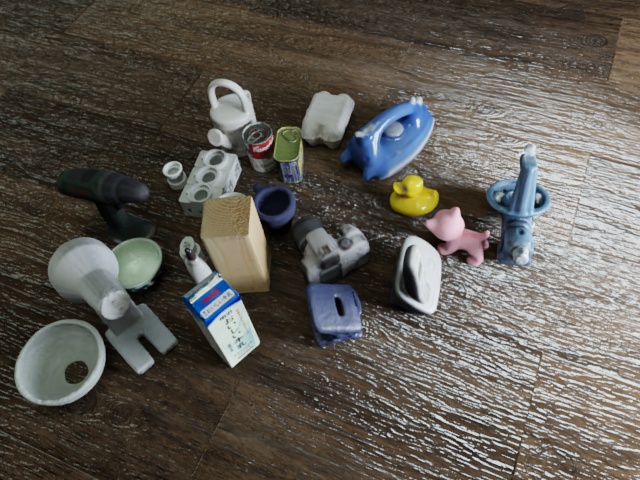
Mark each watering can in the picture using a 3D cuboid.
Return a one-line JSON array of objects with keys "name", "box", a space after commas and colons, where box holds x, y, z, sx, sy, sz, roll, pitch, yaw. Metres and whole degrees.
[{"name": "watering can", "box": [-0.200, -0.282, 1.311, 0.101, 0.194, 0.173, -5, 57, 3]}]

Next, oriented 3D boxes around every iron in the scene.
[{"name": "iron", "box": [0.166, -0.251, 1.282, 0.259, 0.142, 0.118, -38, 61, -17]}]

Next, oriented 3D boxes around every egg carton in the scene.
[{"name": "egg carton", "box": [0.018, -0.289, 1.366, 0.107, 0.069, 0.150, 11, 59, 13]}]

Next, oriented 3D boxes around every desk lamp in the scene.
[{"name": "desk lamp", "box": [-0.384, 0.116, 1.062, 0.202, 0.214, 0.118, 38, 68, 26]}]

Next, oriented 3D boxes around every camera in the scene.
[{"name": "camera", "box": [0.011, 0.004, 1.159, 0.143, 0.101, 0.136, -26, 58, -11]}]

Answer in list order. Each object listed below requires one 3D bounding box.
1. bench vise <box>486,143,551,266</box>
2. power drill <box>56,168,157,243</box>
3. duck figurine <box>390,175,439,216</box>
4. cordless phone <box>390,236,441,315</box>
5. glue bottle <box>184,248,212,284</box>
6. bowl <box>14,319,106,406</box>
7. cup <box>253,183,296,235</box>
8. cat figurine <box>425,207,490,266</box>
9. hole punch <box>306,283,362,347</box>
[{"name": "bench vise", "box": [0.393, -0.063, 1.089, 0.121, 0.220, 0.207, -12, 57, -1]}, {"name": "power drill", "box": [-0.422, -0.071, 1.190, 0.229, 0.209, 0.076, 15, 60, 16]}, {"name": "duck figurine", "box": [0.201, -0.102, 1.215, 0.104, 0.086, 0.077, 2, 58, 8]}, {"name": "cordless phone", "box": [0.182, 0.043, 1.065, 0.094, 0.185, 0.147, 5, 58, 10]}, {"name": "glue bottle", "box": [-0.231, 0.062, 1.104, 0.037, 0.173, 0.078, -37, 61, -17]}, {"name": "bowl", "box": [-0.474, 0.239, 1.076, 0.167, 0.075, 0.167, -3, 57, 5]}, {"name": "cup", "box": [-0.100, -0.062, 1.217, 0.092, 0.095, 0.117, -37, 61, -16]}, {"name": "cat figurine", "box": [0.273, -0.017, 1.134, 0.127, 0.118, 0.067, 18, 61, 17]}, {"name": "hole punch", "box": [0.028, 0.132, 1.080, 0.101, 0.091, 0.108, -12, 57, -2]}]
